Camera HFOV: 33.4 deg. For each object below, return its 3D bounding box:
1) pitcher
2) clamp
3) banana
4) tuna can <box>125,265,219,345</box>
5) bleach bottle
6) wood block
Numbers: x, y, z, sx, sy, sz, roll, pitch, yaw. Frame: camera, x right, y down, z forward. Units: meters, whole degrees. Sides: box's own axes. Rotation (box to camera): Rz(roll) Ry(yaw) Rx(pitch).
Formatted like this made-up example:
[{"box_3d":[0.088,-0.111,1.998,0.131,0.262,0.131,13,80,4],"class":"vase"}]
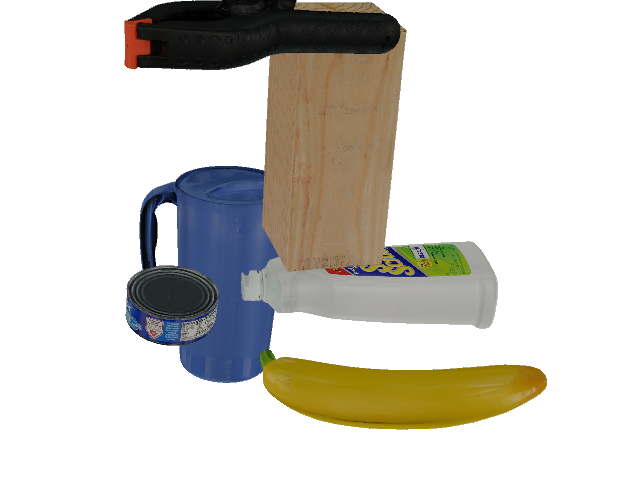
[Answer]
[{"box_3d":[-0.119,0.040,1.261,0.149,0.243,0.144,21,26,33],"class":"pitcher"},{"box_3d":[-0.049,-0.136,0.668,0.171,0.039,0.120,-9,23,-29],"class":"clamp"},{"box_3d":[0.043,0.093,0.688,0.198,0.037,0.069,4,32,17],"class":"banana"},{"box_3d":[-0.139,0.060,0.997,0.086,0.034,0.086,8,31,-5],"class":"tuna can"},{"box_3d":[0.046,0.047,1.091,0.250,0.068,0.102,-2,29,-9],"class":"bleach bottle"},{"box_3d":[0.008,-0.087,0.898,0.090,0.206,0.091,-4,28,-16],"class":"wood block"}]
